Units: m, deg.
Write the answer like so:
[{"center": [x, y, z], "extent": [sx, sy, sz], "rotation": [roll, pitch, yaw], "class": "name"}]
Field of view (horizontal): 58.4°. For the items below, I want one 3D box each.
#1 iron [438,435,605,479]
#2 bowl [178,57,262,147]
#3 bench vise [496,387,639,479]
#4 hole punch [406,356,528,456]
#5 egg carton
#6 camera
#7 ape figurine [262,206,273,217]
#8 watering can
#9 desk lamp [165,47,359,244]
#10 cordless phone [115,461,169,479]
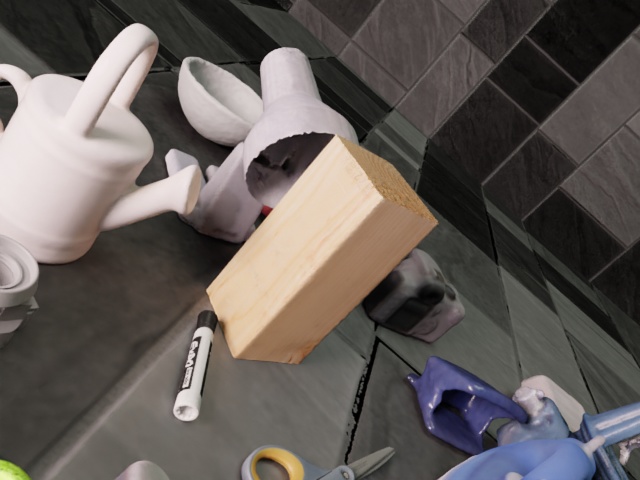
[{"center": [0.185, 0.243, 0.528], "extent": [0.259, 0.141, 0.118], "rotation": [8, 40, -54], "class": "iron"}, {"center": [-0.149, -0.192, 0.856], "extent": [0.168, 0.074, 0.167], "rotation": [35, 23, -17], "class": "bowl"}, {"center": [0.336, 0.241, 0.679], "extent": [0.208, 0.219, 0.121], "rotation": [32, 24, -23], "class": "bench vise"}, {"center": [0.174, 0.185, 0.683], "extent": [0.109, 0.091, 0.101], "rotation": [32, 24, -24], "class": "hole punch"}, {"center": [0.341, 0.268, 0.837], "extent": [0.107, 0.069, 0.150], "rotation": [39, 22, -8], "class": "egg carton"}, {"center": [0.130, 0.058, 0.828], "extent": [0.144, 0.100, 0.136], "rotation": [26, 27, -35], "class": "camera"}, {"center": [-0.033, -0.060, 0.783], "extent": [0.078, 0.092, 0.076], "rotation": [12, 36, -51], "class": "ape figurine"}, {"center": [-0.175, -0.078, 0.446], "extent": [0.173, 0.194, 0.100], "rotation": [27, 26, -32], "class": "watering can"}, {"center": [-0.066, -0.096, 0.633], "extent": [0.118, 0.213, 0.202], "rotation": [21, 30, -41], "class": "desk lamp"}, {"center": [-0.034, 0.153, 0.270], "extent": [0.147, 0.185, 0.094], "rotation": [51, 24, 21], "class": "cordless phone"}]
